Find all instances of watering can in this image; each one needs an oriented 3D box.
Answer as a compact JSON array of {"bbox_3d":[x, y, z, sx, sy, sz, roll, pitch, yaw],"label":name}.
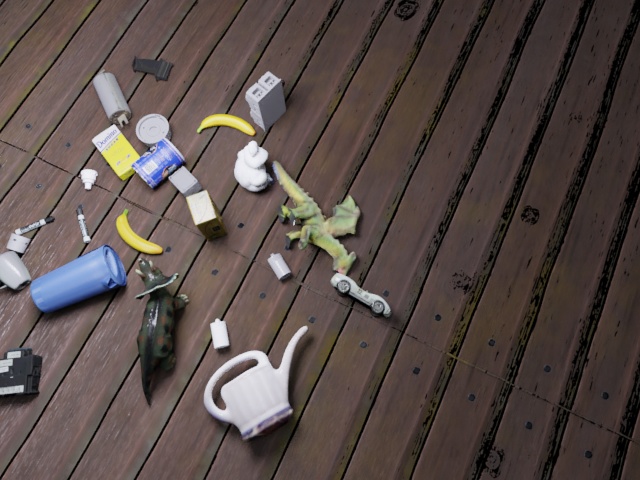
[{"bbox_3d":[-0.145,0.402,1.420,0.349,0.102,0.227,-28,74,-8],"label":"watering can"}]

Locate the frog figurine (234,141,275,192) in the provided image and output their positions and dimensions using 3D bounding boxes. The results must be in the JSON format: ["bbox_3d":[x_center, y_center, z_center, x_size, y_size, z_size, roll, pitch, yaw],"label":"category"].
[{"bbox_3d":[-0.213,-0.229,1.610,0.123,0.157,0.139,-21,74,-4],"label":"frog figurine"}]

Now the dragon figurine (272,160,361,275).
[{"bbox_3d":[0.005,-0.081,1.604,0.243,0.120,0.416,-8,72,-19],"label":"dragon figurine"}]
